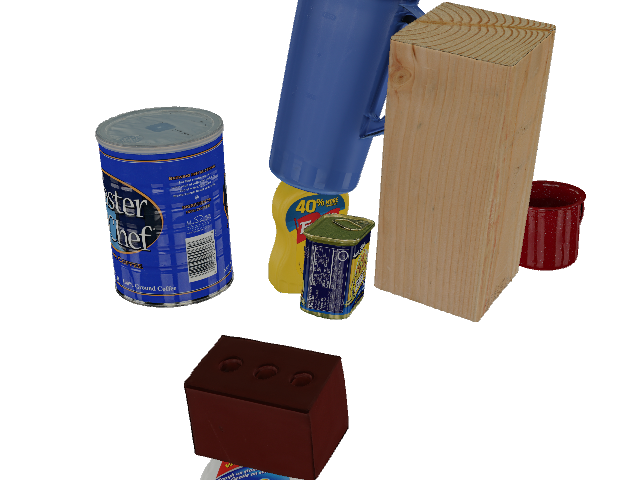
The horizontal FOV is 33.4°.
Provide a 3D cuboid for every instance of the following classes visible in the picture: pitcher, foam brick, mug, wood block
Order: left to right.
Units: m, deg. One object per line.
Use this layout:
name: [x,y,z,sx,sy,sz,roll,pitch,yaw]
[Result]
foam brick: [-0.030,0.094,0.605,0.078,0.051,0.053,8,30,20]
pitcher: [0.026,-0.175,1.201,0.145,0.243,0.149,10,22,-11]
wood block: [0.103,-0.057,0.788,0.091,0.206,0.090,19,36,25]
mug: [0.269,-0.020,1.254,0.117,0.081,0.093,-23,30,-38]

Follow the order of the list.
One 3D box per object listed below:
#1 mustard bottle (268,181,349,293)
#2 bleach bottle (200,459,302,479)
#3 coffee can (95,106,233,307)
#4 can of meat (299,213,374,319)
mustard bottle: [-0.013,-0.031,1.312,0.096,0.192,0.058,-8,30,-21]
bleach bottle: [-0.058,0.207,0.798,0.102,0.068,0.251,-4,28,-4]
coffee can: [-0.127,-0.029,0.888,0.103,0.140,0.103,-2,24,1]
can of meat: [0.016,0.025,1.084,0.057,0.084,0.102,9,16,14]
